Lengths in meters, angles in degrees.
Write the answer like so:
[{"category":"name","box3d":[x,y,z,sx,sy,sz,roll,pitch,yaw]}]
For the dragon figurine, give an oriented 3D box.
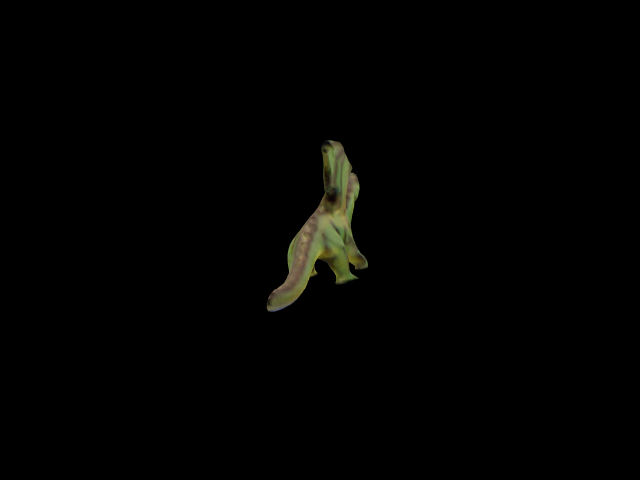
[{"category":"dragon figurine","box3d":[0.003,-0.043,0.850,0.122,0.241,0.413,1,7,15]}]
